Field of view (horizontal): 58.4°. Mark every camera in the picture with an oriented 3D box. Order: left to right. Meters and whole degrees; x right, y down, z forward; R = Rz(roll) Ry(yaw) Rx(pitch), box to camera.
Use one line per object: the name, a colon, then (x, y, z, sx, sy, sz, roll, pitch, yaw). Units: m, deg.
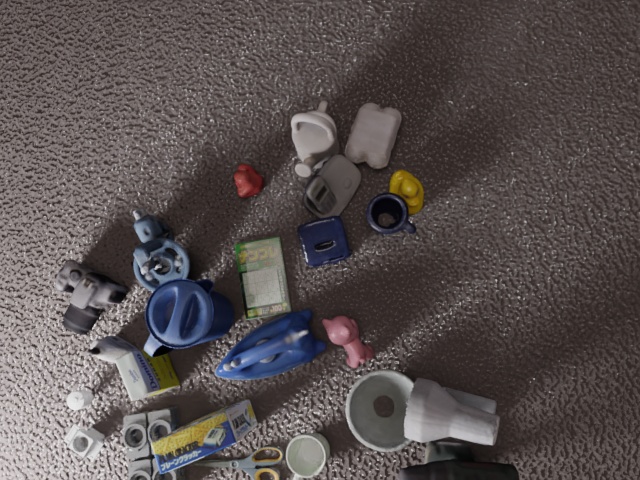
camera: (-0.539, 0.133, 1.292, 0.143, 0.101, 0.137, 28, 84, 8)

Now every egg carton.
egg carton: (0.122, -0.240, 1.320, 0.107, 0.069, 0.150, 16, 82, 7)

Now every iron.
iron: (-0.122, 0.241, 1.225, 0.258, 0.141, 0.118, -25, 80, 0)

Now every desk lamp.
desk lamp: (0.265, 0.350, 1.143, 0.203, 0.213, 0.118, 12, 82, 6)

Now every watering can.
watering can: (-0.011, -0.225, 1.264, 0.101, 0.194, 0.173, -7, 80, 3)

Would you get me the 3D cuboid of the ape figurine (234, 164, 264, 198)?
ape figurine: (-0.171, -0.138, 1.313, 0.076, 0.092, 0.078, 20, 83, 7)

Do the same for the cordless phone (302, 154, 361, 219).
cordless phone: (0.022, -0.125, 1.250, 0.094, 0.185, 0.148, 31, 84, 9)

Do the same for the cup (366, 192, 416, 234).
cup: (0.160, -0.045, 1.273, 0.117, 0.095, 0.092, 32, 85, 8)

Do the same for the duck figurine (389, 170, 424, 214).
duck figurine: (0.196, -0.114, 1.286, 0.077, 0.086, 0.104, -22, 80, 1)

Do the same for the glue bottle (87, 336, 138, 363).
glue bottle: (-0.456, 0.238, 1.233, 0.078, 0.173, 0.037, 31, 84, 9)

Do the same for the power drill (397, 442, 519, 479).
power drill: (0.262, 0.457, 1.129, 0.229, 0.208, 0.076, 1, 81, 5)

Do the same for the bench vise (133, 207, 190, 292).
bench vise: (-0.371, 0.028, 1.237, 0.121, 0.220, 0.207, -44, 80, -3)

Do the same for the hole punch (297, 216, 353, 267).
hole punch: (0.012, 0.005, 1.278, 0.108, 0.091, 0.101, -16, 80, 2)

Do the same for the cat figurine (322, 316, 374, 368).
cat figurine: (0.061, 0.213, 1.228, 0.067, 0.118, 0.128, -35, 80, -1)

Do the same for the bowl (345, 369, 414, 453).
bowl: (0.138, 0.359, 1.221, 0.167, 0.075, 0.167, -1, 81, 4)
